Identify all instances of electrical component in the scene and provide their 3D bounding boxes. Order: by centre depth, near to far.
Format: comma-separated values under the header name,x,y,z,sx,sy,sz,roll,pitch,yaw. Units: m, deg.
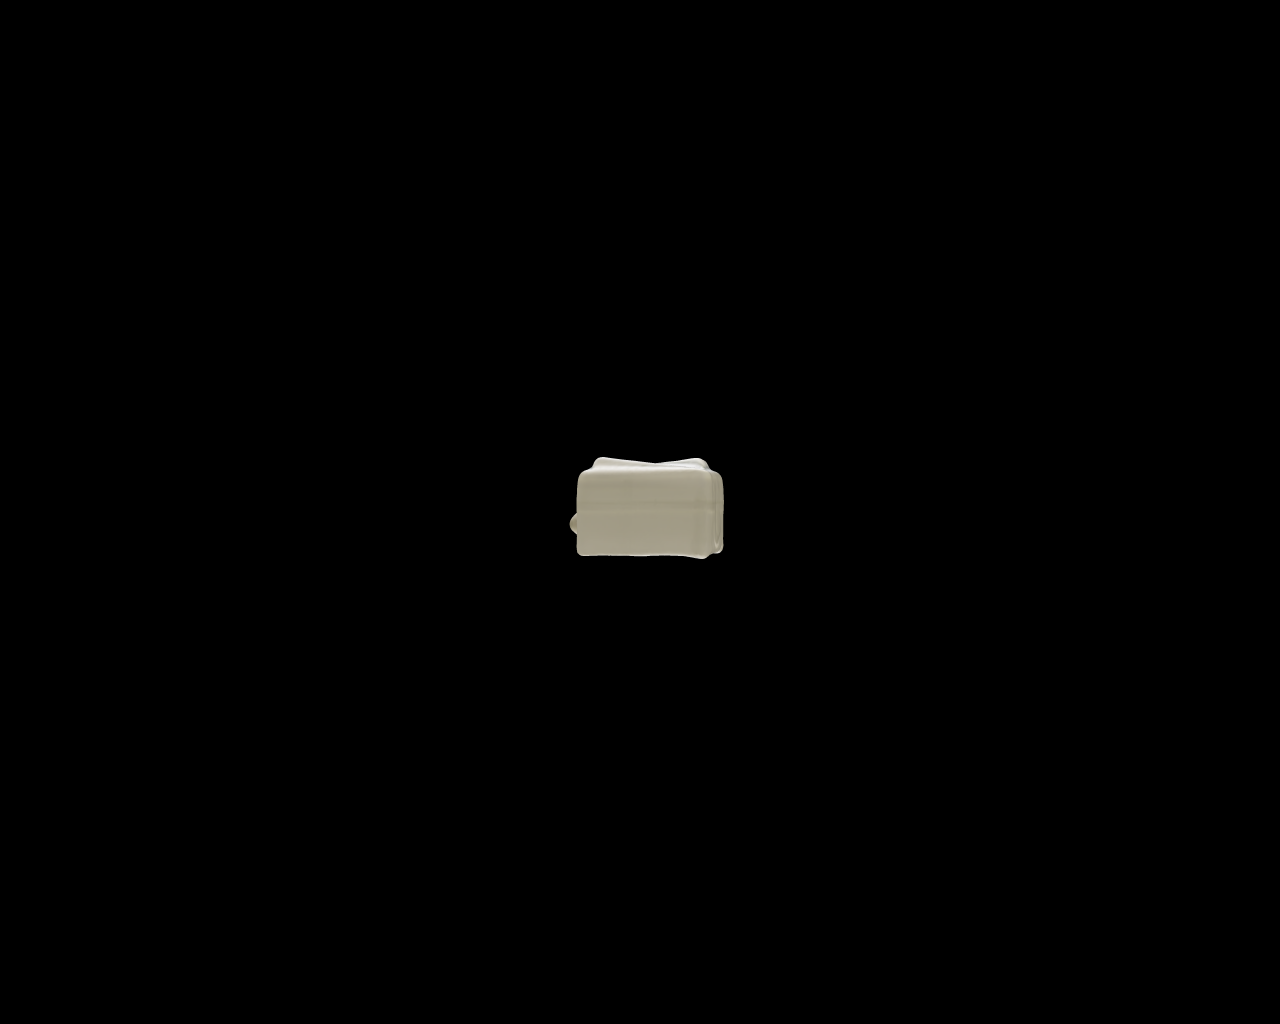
name,x,y,z,sx,sy,sz,roll,pitch,yaw
electrical component,0.001,-0.003,0.650,0.096,0.061,0.062,0,0,13
